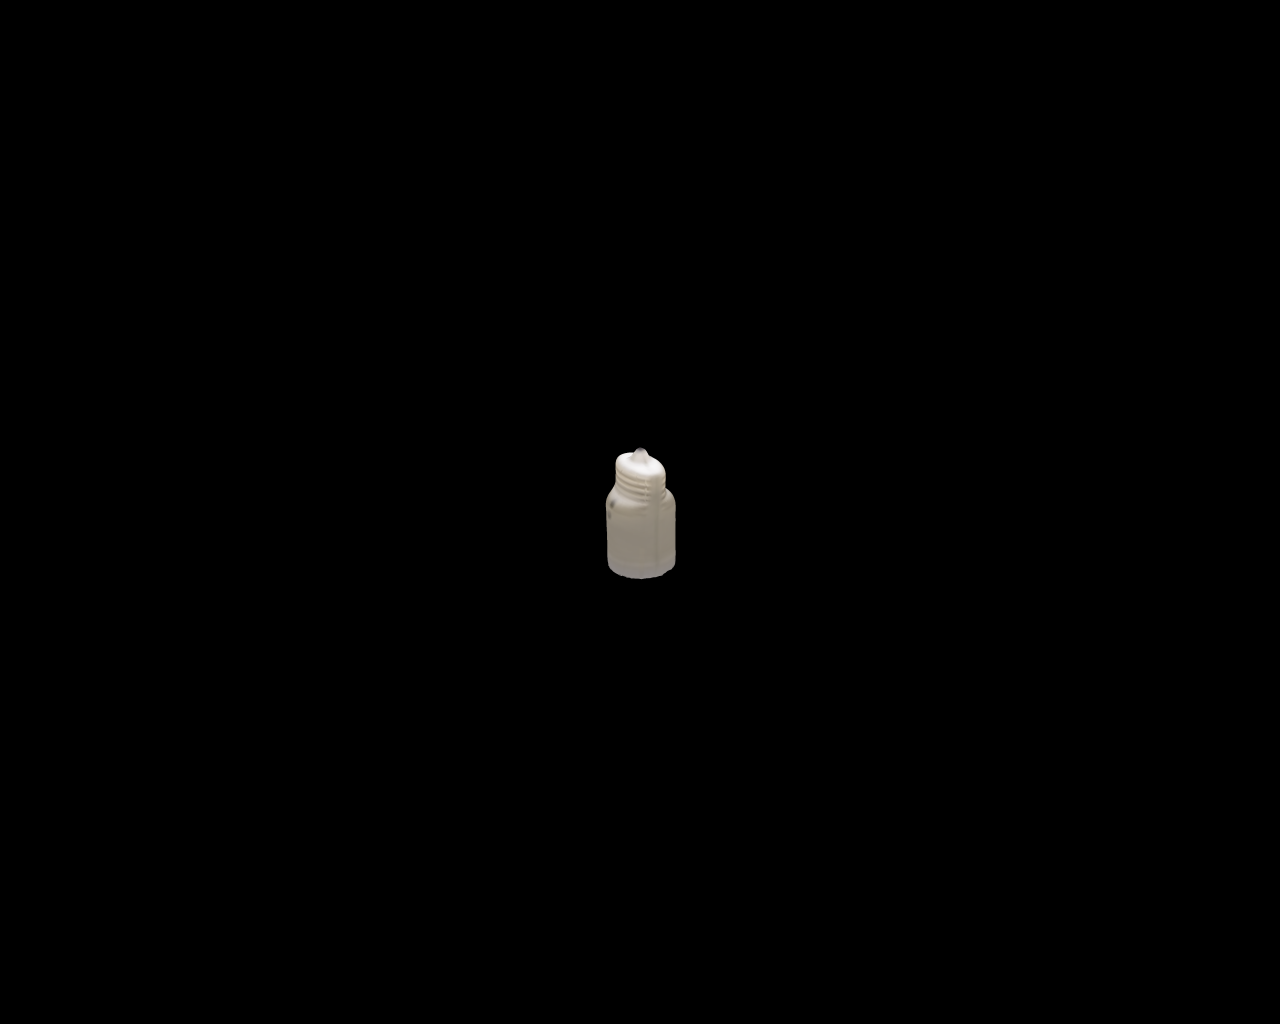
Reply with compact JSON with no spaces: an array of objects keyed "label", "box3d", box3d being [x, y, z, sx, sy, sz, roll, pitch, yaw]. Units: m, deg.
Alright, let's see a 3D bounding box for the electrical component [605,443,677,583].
[{"label":"electrical component","box3d":[0.001,-0.003,0.650,0.043,0.080,0.043,0,25,0]}]
